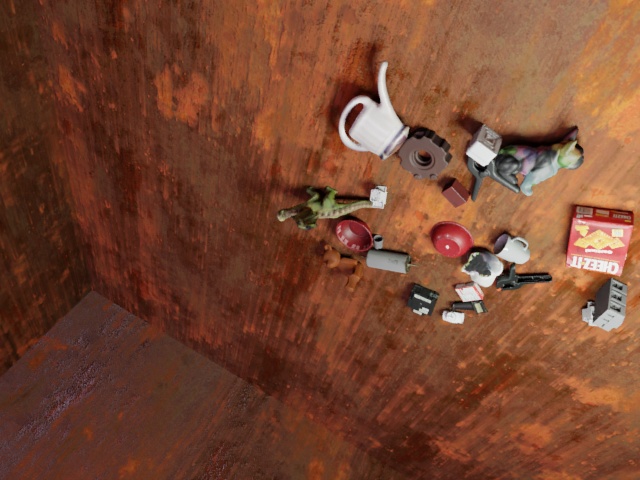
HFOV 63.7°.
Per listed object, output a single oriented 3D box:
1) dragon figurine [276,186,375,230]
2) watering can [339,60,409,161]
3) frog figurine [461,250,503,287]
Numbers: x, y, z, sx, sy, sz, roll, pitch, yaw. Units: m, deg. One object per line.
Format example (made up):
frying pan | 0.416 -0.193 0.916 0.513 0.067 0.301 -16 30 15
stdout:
dragon figurine | 0.006 -0.099 1.969 0.410 0.247 0.120 5 126 33
watering can | 0.192 -0.394 1.664 0.224 0.106 0.340 37 140 -2
frog figurine | 0.601 0.104 1.881 0.136 0.125 0.158 -13 156 34
